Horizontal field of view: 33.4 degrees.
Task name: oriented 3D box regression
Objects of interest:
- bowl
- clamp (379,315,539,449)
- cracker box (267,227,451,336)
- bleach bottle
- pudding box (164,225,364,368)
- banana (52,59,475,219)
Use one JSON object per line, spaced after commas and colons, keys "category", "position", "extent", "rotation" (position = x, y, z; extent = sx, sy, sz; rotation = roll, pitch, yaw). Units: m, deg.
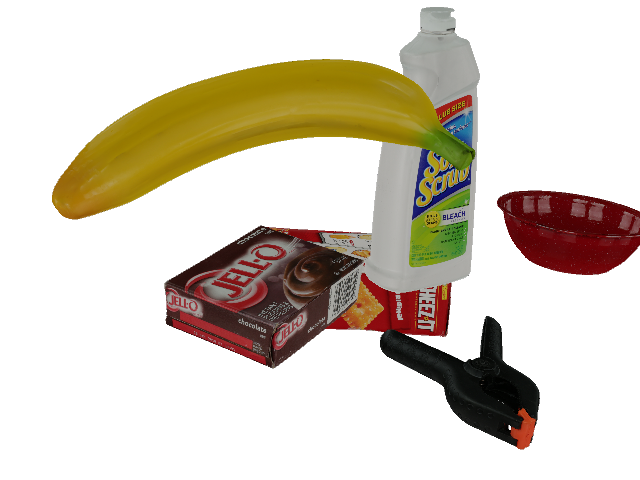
{"category": "bowl", "position": [0.261, -0.005, 1.110], "extent": [0.162, 0.055, 0.162], "rotation": [5, 18, -2]}
{"category": "clamp", "position": [0.143, 0.116, 0.929], "extent": [0.120, 0.039, 0.172], "rotation": [-16, 36, -26]}
{"category": "cracker box", "position": [0.031, 0.042, 1.137], "extent": [0.214, 0.072, 0.164], "rotation": [4, 15, 6]}
{"category": "bleach bottle", "position": [0.095, -0.083, 0.973], "extent": [0.102, 0.251, 0.068], "rotation": [-11, 23, -27]}
{"category": "pudding box", "position": [-0.037, 0.035, 0.725], "extent": [0.090, 0.039, 0.113], "rotation": [19, 29, 27]}
{"category": "banana", "position": [-0.028, -0.053, 0.500], "extent": [0.197, 0.037, 0.070], "rotation": [-9, 45, -12]}
